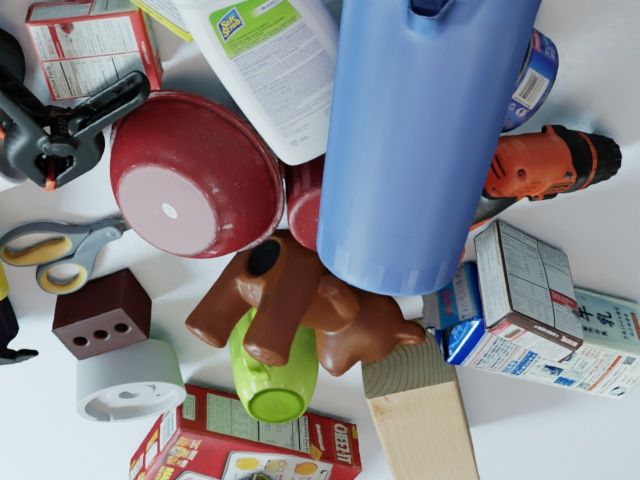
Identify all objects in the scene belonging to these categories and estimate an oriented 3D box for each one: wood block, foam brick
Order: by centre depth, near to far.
[{"bbox_3d":[-0.205,0.071,1.012,0.078,0.051,0.053,-19,133,14],"label":"foam brick"},{"bbox_3d":[0.107,0.184,1.117,0.091,0.090,0.206,-12,133,7],"label":"wood block"}]

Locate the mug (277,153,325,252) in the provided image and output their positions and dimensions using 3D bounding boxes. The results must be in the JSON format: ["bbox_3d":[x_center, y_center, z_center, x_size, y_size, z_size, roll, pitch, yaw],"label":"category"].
[{"bbox_3d":[0.023,-0.046,0.891,0.117,0.081,0.093,-19,133,14],"label":"mug"}]

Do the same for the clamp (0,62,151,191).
[{"bbox_3d":[-0.195,-0.088,0.835,0.120,0.039,0.172,3,158,-9],"label":"clamp"}]

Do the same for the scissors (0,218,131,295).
[{"bbox_3d":[-0.191,0.005,0.973,0.202,0.016,0.096,-9,136,5],"label":"scissors"}]

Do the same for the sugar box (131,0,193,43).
[{"bbox_3d":[-0.068,-0.226,0.735,0.176,0.048,0.093,-38,128,25],"label":"sugar box"}]

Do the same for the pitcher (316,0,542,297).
[{"bbox_3d":[0.070,-0.091,0.756,0.149,0.145,0.243,-9,124,-32],"label":"pitcher"}]

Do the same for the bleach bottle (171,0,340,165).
[{"bbox_3d":[-0.037,-0.155,0.741,0.102,0.068,0.250,-32,145,1],"label":"bleach bottle"}]

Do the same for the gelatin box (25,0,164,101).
[{"bbox_3d":[-0.171,-0.147,0.815,0.089,0.030,0.073,-5,135,5],"label":"gelatin box"}]

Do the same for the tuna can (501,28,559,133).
[{"bbox_3d":[0.141,-0.126,0.819,0.033,0.086,0.086,26,127,-28],"label":"tuna can"}]

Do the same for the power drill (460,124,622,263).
[{"bbox_3d":[0.148,-0.033,0.901,0.184,0.057,0.188,-6,155,-48],"label":"power drill"}]

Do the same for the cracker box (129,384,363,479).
[{"bbox_3d":[-0.086,0.247,1.179,0.213,0.072,0.164,17,132,-21],"label":"cracker box"}]

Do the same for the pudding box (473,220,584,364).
[{"bbox_3d":[0.189,0.046,0.971,0.090,0.113,0.039,23,131,-23],"label":"pudding box"}]

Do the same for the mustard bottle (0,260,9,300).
[{"bbox_3d":[-0.375,0.042,0.920,0.191,0.058,0.096,-23,94,-2],"label":"mustard bottle"}]

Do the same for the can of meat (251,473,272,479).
[{"bbox_3d":[-0.074,0.303,1.145,0.084,0.057,0.102,-26,132,23],"label":"can of meat"}]

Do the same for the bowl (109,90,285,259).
[{"bbox_3d":[-0.112,-0.039,0.865,0.162,0.055,0.162,14,132,16],"label":"bowl"}]

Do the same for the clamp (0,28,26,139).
[{"bbox_3d":[-0.263,-0.146,0.777,0.164,0.036,0.210,-33,154,-5],"label":"clamp"}]
